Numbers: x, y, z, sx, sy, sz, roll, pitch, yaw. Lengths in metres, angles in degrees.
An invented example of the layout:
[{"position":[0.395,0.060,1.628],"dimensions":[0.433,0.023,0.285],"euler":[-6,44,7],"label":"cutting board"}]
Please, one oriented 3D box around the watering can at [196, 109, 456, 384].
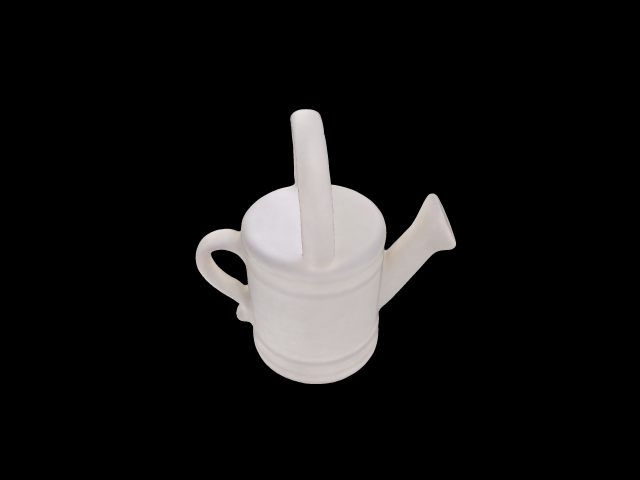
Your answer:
[{"position":[0.003,0.000,0.402],"dimensions":[0.173,0.194,0.100],"euler":[-17,43,-19],"label":"watering can"}]
